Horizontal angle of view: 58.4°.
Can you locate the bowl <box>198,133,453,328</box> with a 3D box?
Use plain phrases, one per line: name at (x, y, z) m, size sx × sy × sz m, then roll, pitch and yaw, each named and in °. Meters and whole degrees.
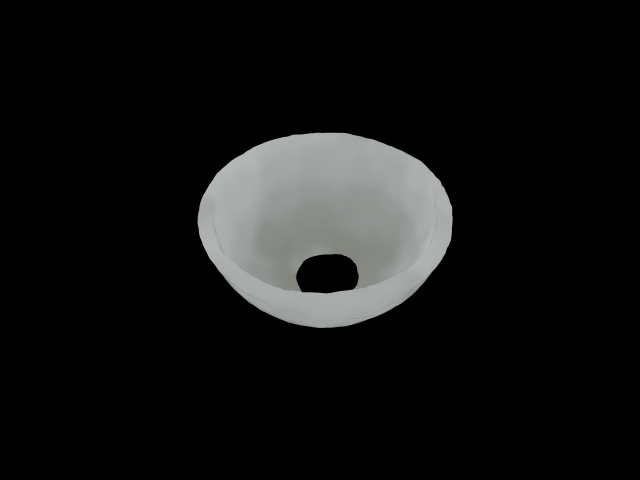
bowl at (0.004, 0.001, 0.400) m, size 0.167 × 0.075 × 0.167 m, roll 0°, pitch 46°, yaw 0°
